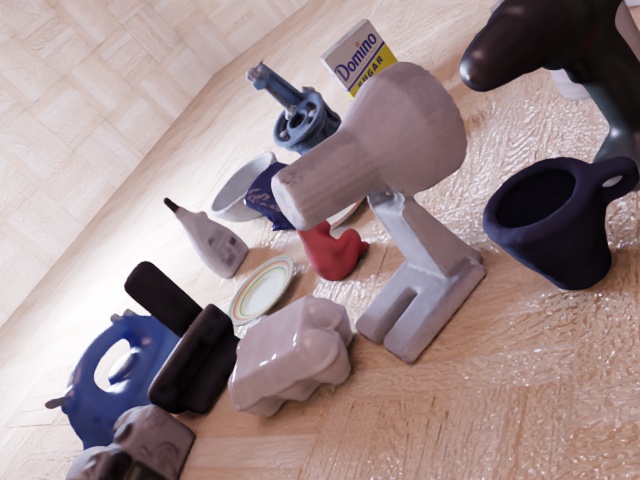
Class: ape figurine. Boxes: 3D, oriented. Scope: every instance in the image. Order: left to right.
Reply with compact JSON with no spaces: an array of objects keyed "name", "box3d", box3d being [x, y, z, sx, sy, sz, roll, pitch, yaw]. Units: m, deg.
[{"name":"ape figurine","box3d":[0.007,0.003,0.738,0.076,0.092,0.077,-53,26,-19]}]

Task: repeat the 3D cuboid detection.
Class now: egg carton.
[{"name":"egg carton","box3d":[-0.032,0.127,0.628,0.150,0.069,0.107,-32,27,24]}]

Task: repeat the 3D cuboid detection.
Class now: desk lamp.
[{"name":"desk lamp","box3d":[0.067,-0.030,0.550,0.203,0.214,0.117,-49,25,-12]}]

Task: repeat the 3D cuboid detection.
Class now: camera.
[{"name":"camera","box3d":[-0.245,0.275,0.681,0.136,0.101,0.143,-24,31,36]}]

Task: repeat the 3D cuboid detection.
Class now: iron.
[{"name":"iron","box3d":[-0.286,0.183,0.840,0.118,0.142,0.258,-29,29,30]}]

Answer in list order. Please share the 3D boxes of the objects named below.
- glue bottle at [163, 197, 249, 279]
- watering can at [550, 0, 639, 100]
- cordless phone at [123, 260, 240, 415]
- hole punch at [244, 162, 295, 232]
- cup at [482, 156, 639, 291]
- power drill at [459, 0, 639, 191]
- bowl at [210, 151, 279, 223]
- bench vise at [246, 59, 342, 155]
[{"name":"glue bottle","box3d":[-0.202,-0.013,0.983,0.037,0.173,0.078,-16,37,46]},{"name":"watering can","box3d":[0.270,-0.264,0.636,0.101,0.194,0.172,-37,26,14]},{"name":"cordless phone","box3d":[-0.200,0.127,0.744,0.093,0.185,0.148,-12,40,49]},{"name":"hole punch","box3d":[-0.057,-0.078,0.963,0.100,0.091,0.109,-3,47,55]},{"name":"cup","box3d":[0.203,-0.011,0.457,0.117,0.095,0.091,-29,29,30]},{"name":"power drill","box3d":[0.230,-0.144,0.490,0.075,0.209,0.230,1,50,57]},{"name":"bowl","box3d":[-0.129,-0.090,1.110,0.167,0.075,0.167,-34,26,20]},{"name":"bench vise","box3d":[-0.056,-0.249,1.077,0.121,0.220,0.207,-39,25,11]}]
